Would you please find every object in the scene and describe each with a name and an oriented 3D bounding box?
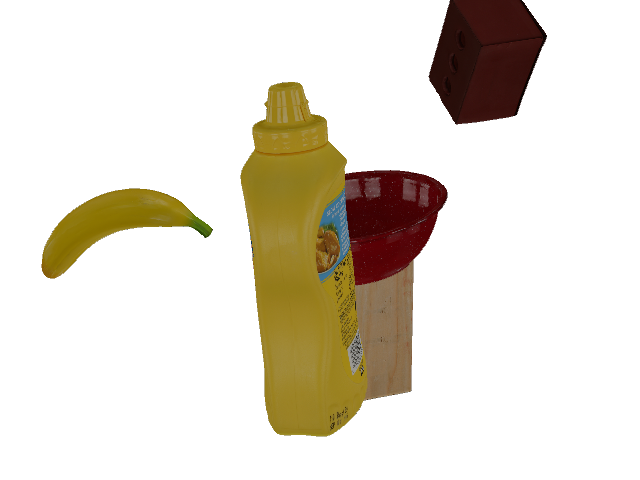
[{"bbox_3d":[0.115,-0.128,0.749,0.051,0.053,0.078,-12,-35,-18],"label":"foam brick"},{"bbox_3d":[0.041,0.061,1.167,0.090,0.206,0.091,-5,9,-36],"label":"wood block"},{"bbox_3d":[-0.200,-0.010,1.011,0.198,0.069,0.037,-13,18,27],"label":"banana"},{"bbox_3d":[0.028,-0.006,0.883,0.162,0.055,0.162,-9,22,3],"label":"bowl"},{"bbox_3d":[-0.010,0.007,0.602,0.058,0.191,0.096,0,20,15],"label":"mustard bottle"}]
